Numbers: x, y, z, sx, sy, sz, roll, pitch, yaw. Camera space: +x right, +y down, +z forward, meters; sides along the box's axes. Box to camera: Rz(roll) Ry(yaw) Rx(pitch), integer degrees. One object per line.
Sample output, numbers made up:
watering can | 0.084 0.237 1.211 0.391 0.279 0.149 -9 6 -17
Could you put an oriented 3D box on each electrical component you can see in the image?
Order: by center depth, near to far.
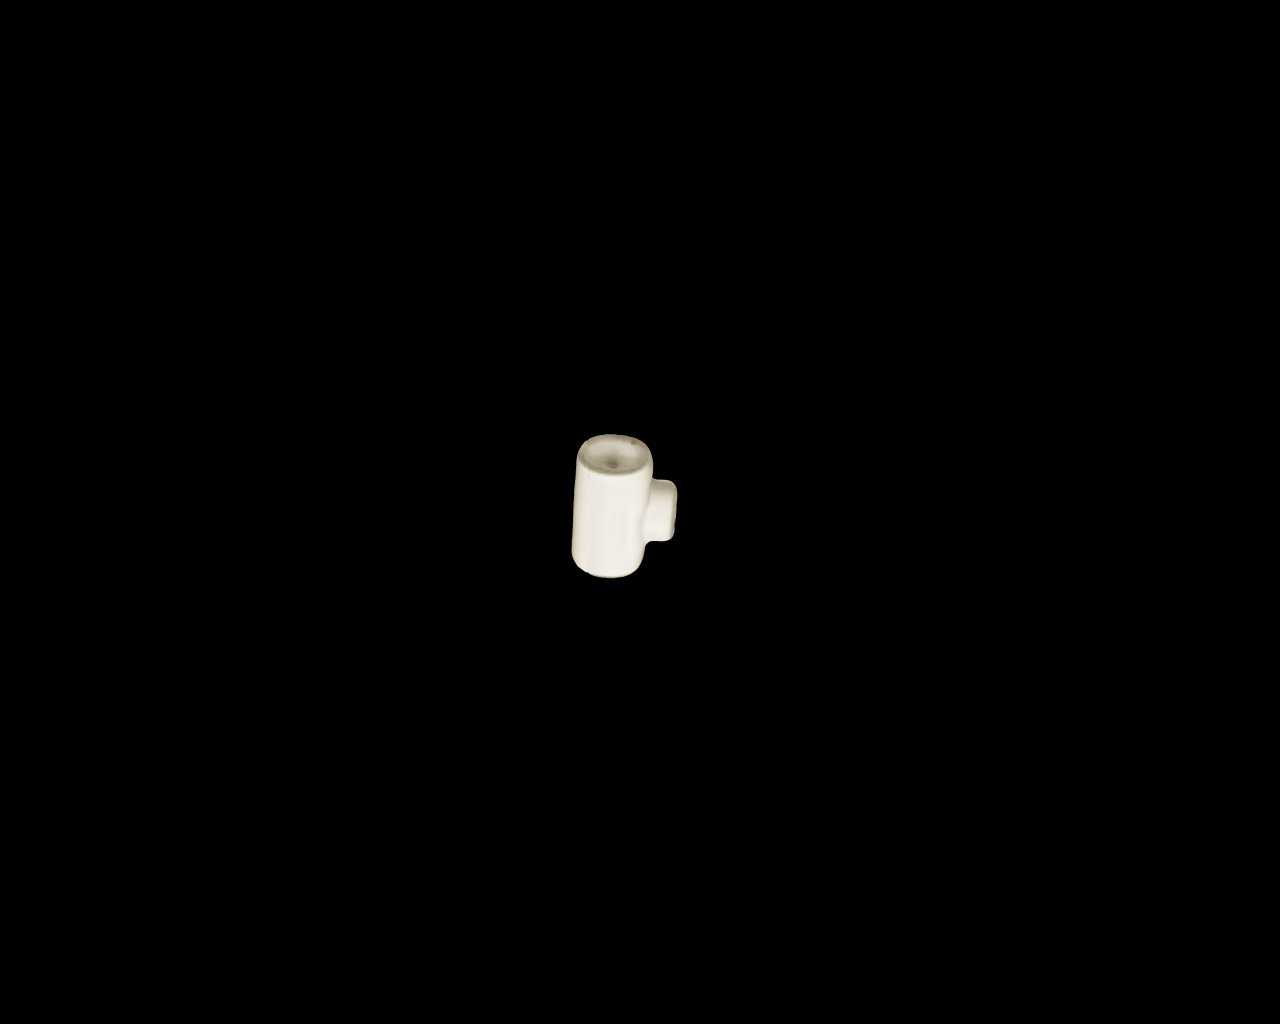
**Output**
electrical component | 0.001 -0.003 0.650 0.079 0.077 0.043 3 36 -2
